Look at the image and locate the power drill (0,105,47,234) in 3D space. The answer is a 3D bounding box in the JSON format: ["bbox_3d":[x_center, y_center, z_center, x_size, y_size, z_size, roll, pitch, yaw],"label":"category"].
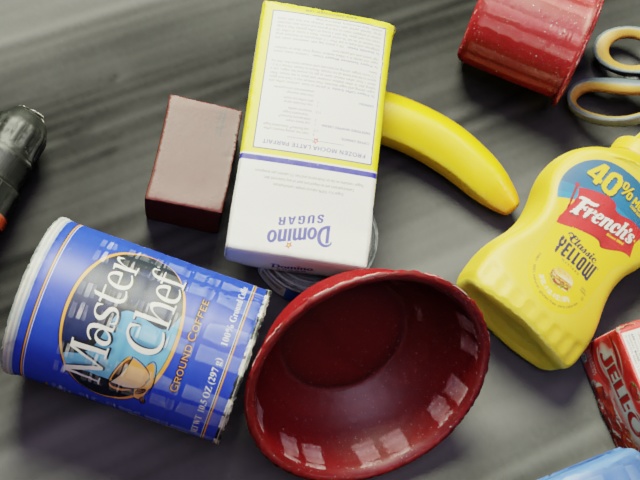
[{"bbox_3d":[-0.295,-0.042,0.695,0.187,0.057,0.184,28,71,1],"label":"power drill"}]

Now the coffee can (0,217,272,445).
[{"bbox_3d":[-0.112,0.057,0.666,0.140,0.103,0.102,19,71,-2],"label":"coffee can"}]

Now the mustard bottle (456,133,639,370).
[{"bbox_3d":[0.186,-0.008,0.751,0.096,0.058,0.191,42,71,-5],"label":"mustard bottle"}]

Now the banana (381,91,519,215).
[{"bbox_3d":[0.051,-0.071,0.766,0.197,0.037,0.069,12,85,-3],"label":"banana"}]

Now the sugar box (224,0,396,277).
[{"bbox_3d":[-0.006,-0.066,0.712,0.093,0.048,0.176,9,76,-4],"label":"sugar box"}]

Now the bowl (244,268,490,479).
[{"bbox_3d":[0.024,0.076,0.678,0.162,0.162,0.055,-14,33,-12],"label":"bowl"}]

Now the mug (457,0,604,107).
[{"bbox_3d":[0.155,-0.162,0.787,0.081,0.093,0.117,23,40,4],"label":"mug"}]

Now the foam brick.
[{"bbox_3d":[-0.086,-0.051,0.730,0.053,0.051,0.078,13,72,-5],"label":"foam brick"}]

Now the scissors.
[{"bbox_3d":[0.285,-0.121,0.783,0.202,0.016,0.096,-2,63,17],"label":"scissors"}]

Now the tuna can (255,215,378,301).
[{"bbox_3d":[-0.005,0.001,0.735,0.086,0.034,0.086,2,72,-7],"label":"tuna can"}]

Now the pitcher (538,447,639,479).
[{"bbox_3d":[0.185,0.254,0.629,0.145,0.149,0.243,-18,73,-12],"label":"pitcher"}]

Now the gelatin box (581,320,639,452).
[{"bbox_3d":[0.212,0.103,0.713,0.030,0.073,0.089,-16,76,-11],"label":"gelatin box"}]
